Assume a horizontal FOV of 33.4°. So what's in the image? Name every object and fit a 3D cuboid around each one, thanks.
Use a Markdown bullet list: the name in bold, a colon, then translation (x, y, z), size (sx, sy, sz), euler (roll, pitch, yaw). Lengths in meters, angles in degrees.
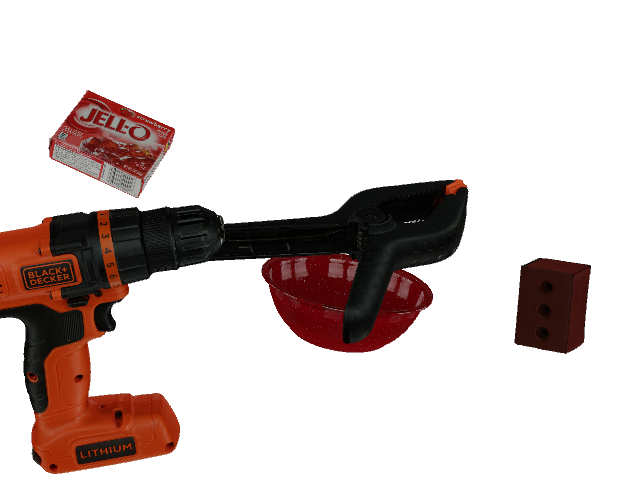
- **foam brick**: translation (0.217, 0.060, 0.996), size (0.053, 0.078, 0.051), euler (9, 14, 31)
- **clamp**: translation (0.025, -0.003, 0.766), size (0.165, 0.036, 0.209), euler (23, 36, 34)
- **power drill**: translation (-0.149, 0.067, 0.749), size (0.184, 0.188, 0.057), euler (-8, 26, -5)
- **gelatin box**: translation (-0.185, -0.087, 0.946), size (0.089, 0.073, 0.030), euler (25, -43, -1)
- **bowl**: translation (0.021, 0.061, 0.997), size (0.162, 0.055, 0.162), euler (8, 17, -3)
